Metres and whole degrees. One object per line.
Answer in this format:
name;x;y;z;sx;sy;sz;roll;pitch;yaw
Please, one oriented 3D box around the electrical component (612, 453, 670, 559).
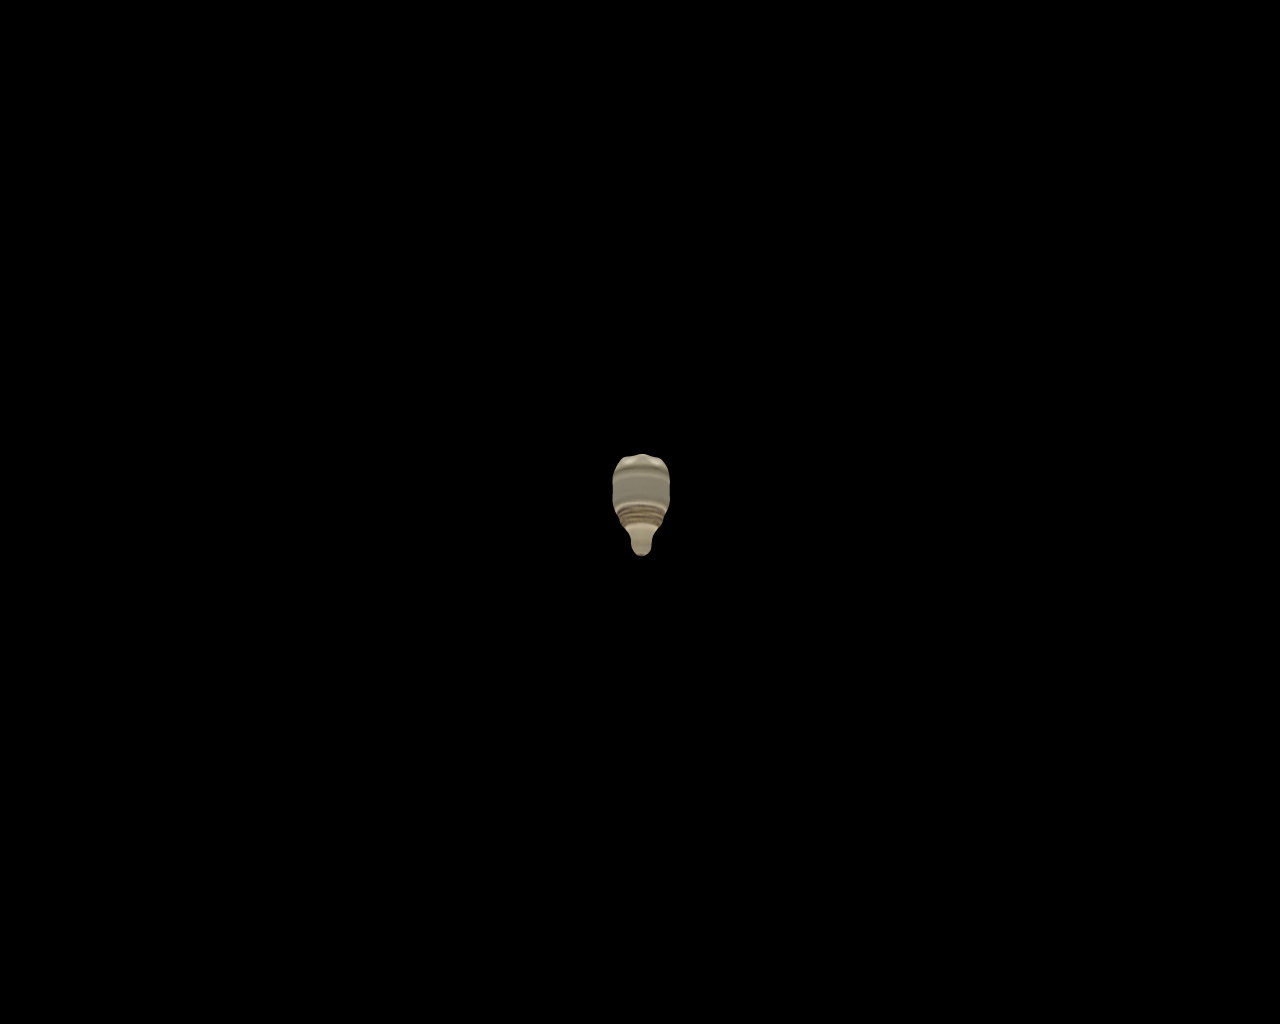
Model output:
electrical component;0.001;-0.003;0.650;0.035;0.061;0.035;0;-19;0
